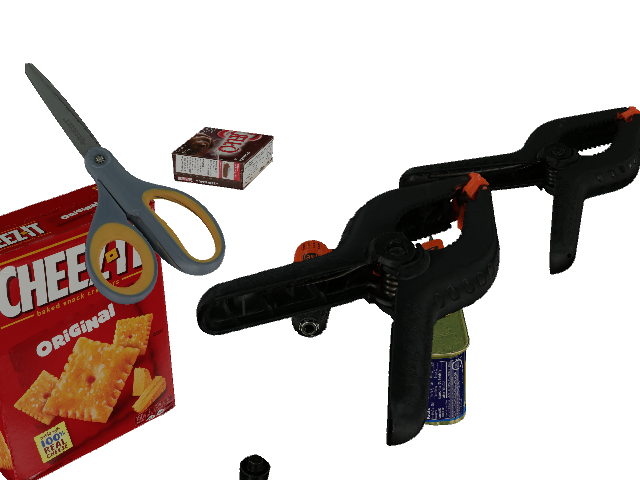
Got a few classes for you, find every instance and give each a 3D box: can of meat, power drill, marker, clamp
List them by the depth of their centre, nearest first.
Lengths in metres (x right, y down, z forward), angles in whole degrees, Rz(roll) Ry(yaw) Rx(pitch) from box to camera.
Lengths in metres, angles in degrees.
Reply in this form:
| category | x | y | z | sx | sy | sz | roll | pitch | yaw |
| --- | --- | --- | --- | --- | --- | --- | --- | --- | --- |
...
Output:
| category | x | y | z | sx | sy | sz | roll | pitch | yaw |
| --- | --- | --- | --- | --- | --- | --- | --- | --- | --- |
| clamp | 0.040 | 0.025 | 0.512 | 0.171 | 0.039 | 0.120 | -33 | 59 | -30 |
| marker | -0.046 | 0.184 | 0.681 | 0.020 | 0.121 | 0.020 | 6 | 31 | -4 |
| clamp | 0.190 | -0.049 | 0.837 | 0.209 | 0.036 | 0.165 | -25 | 40 | -24 |
| can of meat | 0.101 | 0.103 | 0.958 | 0.057 | 0.084 | 0.102 | -4 | 32 | 2 |
| power drill | 0.056 | 0.051 | 1.238 | 0.187 | 0.057 | 0.184 | -2 | 28 | 2 |

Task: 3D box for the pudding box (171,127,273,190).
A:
| category | x | y | z | sx | sy | sz | roll | pitch | yaw |
| --- | --- | --- | --- | --- | --- | --- | --- | --- | --- |
| pudding box | -0.114 | -0.099 | 1.266 | 0.090 | 0.039 | 0.113 | 8 | 26 | 13 |

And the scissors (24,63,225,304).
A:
| category | x | y | z | sx | sy | sz | roll | pitch | yaw |
| --- | --- | --- | --- | --- | --- | --- | --- | --- | --- |
| scissors | -0.152 | -0.034 | 0.696 | 0.202 | 0.096 | 0.016 | 36 | -26 | 13 |

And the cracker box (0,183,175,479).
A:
| category | x | y | z | sx | sy | sz | roll | pitch | yaw |
| --- | --- | --- | --- | --- | --- | --- | --- | --- | --- |
| cracker box | -0.210 | 0.076 | 0.888 | 0.163 | 0.214 | 0.072 | -24 | 36 | -36 |
